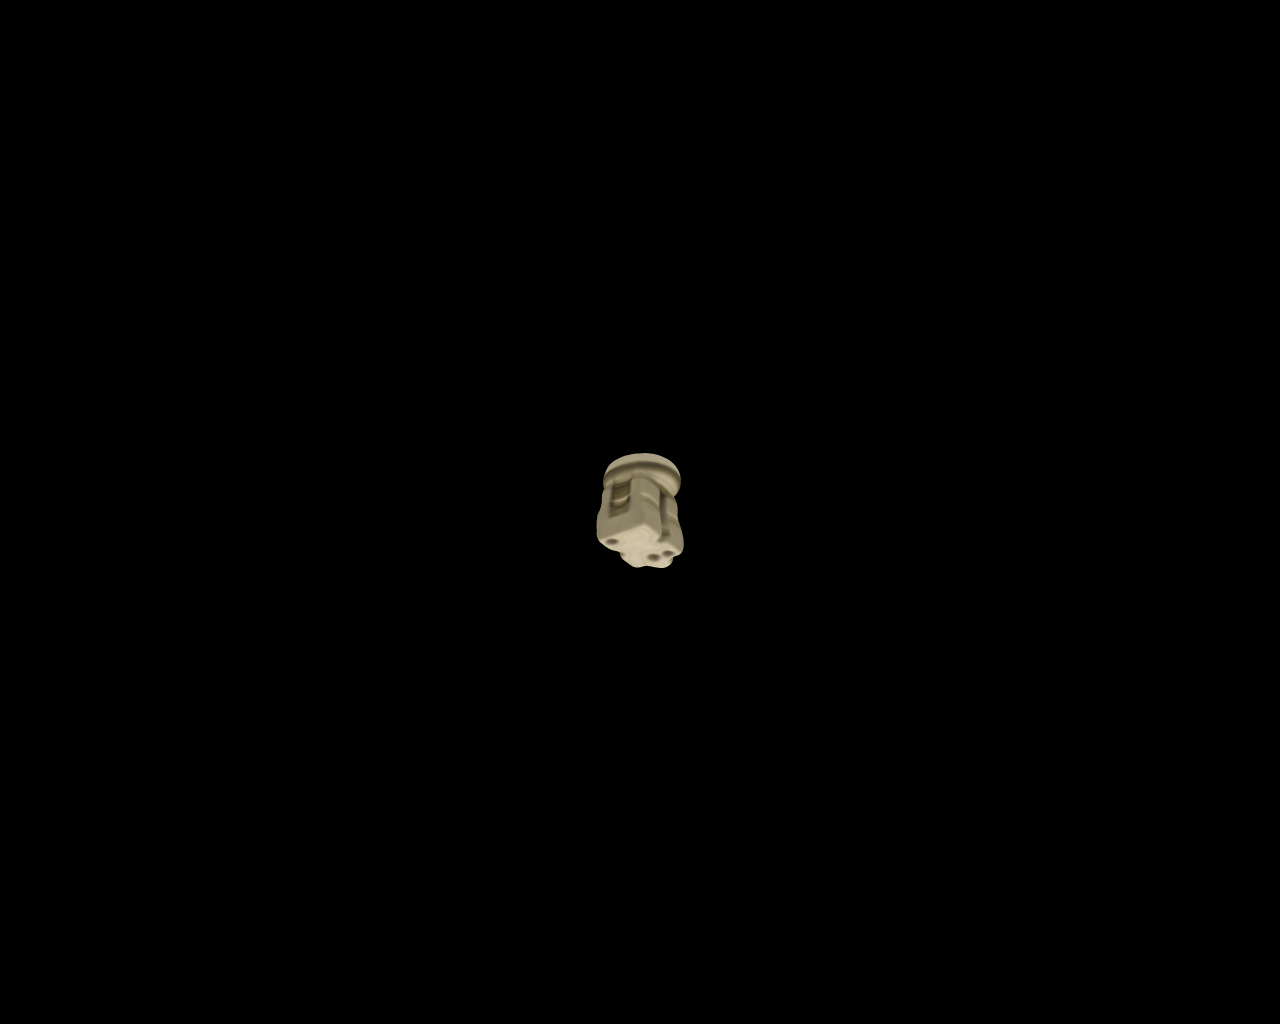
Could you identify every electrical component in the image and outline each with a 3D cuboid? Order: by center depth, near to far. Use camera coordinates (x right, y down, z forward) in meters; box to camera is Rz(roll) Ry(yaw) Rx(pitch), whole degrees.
[{"bbox_3d":[0.001,-0.003,0.650,0.048,0.055,0.066,-18,-35,27],"label":"electrical component"}]
